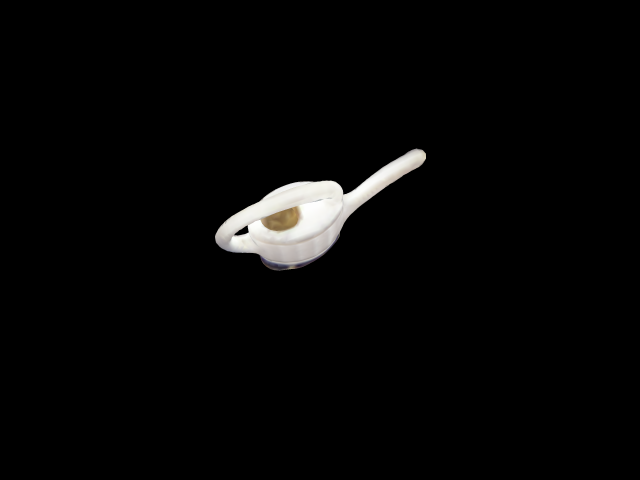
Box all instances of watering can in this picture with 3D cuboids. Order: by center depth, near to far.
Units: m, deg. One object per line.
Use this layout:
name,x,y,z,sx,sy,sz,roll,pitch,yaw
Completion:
watering can,0.003,-0.043,0.850,0.348,0.105,0.221,-19,-18,-7
